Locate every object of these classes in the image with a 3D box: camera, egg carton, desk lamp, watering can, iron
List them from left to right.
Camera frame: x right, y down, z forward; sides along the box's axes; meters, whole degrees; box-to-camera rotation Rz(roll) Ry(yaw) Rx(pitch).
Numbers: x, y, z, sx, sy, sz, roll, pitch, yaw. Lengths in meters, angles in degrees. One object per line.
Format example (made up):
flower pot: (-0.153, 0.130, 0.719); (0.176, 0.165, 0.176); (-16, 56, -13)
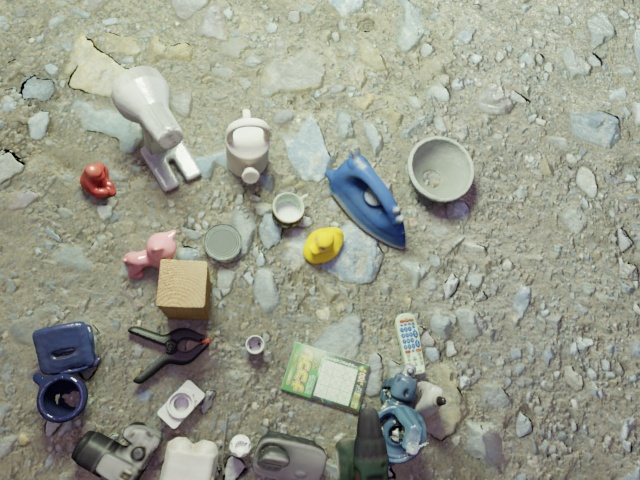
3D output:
camera: (-0.401, 0.416, 1.118); (0.137, 0.100, 0.143); (29, 73, 0)
desk lamp: (-0.347, -0.241, 1.241); (0.118, 0.213, 0.203); (-31, 82, -15)
egg carton: (-0.263, 0.474, 1.141); (0.107, 0.069, 0.150); (10, 74, -6)
watering can: (-0.157, -0.211, 1.274); (0.101, 0.194, 0.173); (-25, 80, -14)
iron: (0.130, -0.096, 1.318); (0.119, 0.141, 0.258); (-38, 84, -16)

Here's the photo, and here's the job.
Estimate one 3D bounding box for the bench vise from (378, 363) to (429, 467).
bench vise: (0.158, 0.357, 1.161); (0.121, 0.219, 0.207); (-1, 75, -9)

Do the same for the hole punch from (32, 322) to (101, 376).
hole punch: (-0.511, 0.221, 1.157); (0.109, 0.091, 0.101); (-11, 77, -12)

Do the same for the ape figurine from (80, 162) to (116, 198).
ape figurine: (-0.490, -0.137, 1.254); (0.076, 0.092, 0.078); (11, 74, -6)

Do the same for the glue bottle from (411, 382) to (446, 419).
glue bottle: (0.231, 0.336, 1.203); (0.037, 0.173, 0.078); (21, 73, -3)

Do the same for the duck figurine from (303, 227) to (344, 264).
duck figurine: (0.012, 0.005, 1.301); (0.105, 0.086, 0.077); (-35, 83, -16)

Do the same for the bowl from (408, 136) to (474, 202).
bowl: (0.284, -0.163, 1.395); (0.167, 0.074, 0.167); (2, 75, -8)

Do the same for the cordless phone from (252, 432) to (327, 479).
cordless phone: (-0.056, 0.436, 1.124); (0.147, 0.185, 0.094); (10, 74, -6)

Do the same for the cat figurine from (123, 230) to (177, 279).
cat figurine: (-0.357, 0.027, 1.219); (0.128, 0.117, 0.067); (-21, 79, -14)

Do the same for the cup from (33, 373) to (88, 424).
cup: (-0.510, 0.305, 1.133); (0.118, 0.095, 0.092); (37, 73, 2)

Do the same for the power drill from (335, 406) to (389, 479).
power drill: (0.085, 0.445, 1.132); (0.076, 0.208, 0.229); (-4, 76, -10)
